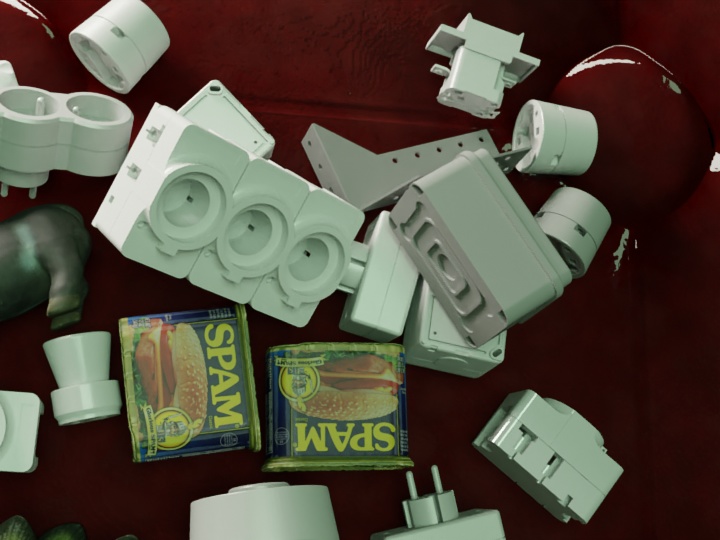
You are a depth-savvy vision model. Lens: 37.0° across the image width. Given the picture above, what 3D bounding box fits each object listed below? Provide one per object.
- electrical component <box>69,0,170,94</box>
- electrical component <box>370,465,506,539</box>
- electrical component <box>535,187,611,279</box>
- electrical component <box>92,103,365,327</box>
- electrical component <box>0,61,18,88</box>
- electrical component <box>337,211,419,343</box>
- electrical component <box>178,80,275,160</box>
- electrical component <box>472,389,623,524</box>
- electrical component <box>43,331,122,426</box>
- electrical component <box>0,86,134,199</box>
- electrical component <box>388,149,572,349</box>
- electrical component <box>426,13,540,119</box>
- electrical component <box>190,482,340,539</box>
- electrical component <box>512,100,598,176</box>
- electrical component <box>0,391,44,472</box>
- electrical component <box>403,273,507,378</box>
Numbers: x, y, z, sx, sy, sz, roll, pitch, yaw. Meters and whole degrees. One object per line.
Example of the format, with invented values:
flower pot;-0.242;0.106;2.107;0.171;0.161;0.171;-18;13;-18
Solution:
electrical component;-0.168;-0.161;0.760;0.055;0.055;0.047;41;69;-2
electrical component;0.051;0.174;0.744;0.083;0.047;0.075;-10;81;-15
electrical component;0.156;-0.029;0.807;0.055;0.055;0.047;37;70;-3
electrical component;-0.081;-0.031;0.700;0.150;0.062;0.089;25;96;-38
electrical component;-0.266;-0.121;0.739;0.061;0.035;0.035;-19;83;-14
electrical component;0.000;0.000;0.769;0.076;0.047;0.083;19;76;-8
electrical component;-0.114;-0.075;0.754;0.096;0.061;0.061;-44;92;-9
electrical component;0.136;0.130;0.771;0.089;0.050;0.055;41;73;-2
electrical component;-0.183;0.072;0.713;0.045;0.045;0.055;-9;81;-15
electrical component;-0.228;-0.080;0.727;0.138;0.073;0.052;2;34;-25
electrical component;0.079;-0.014;0.714;0.057;0.078;0.113;-30;81;-21
electrical component;0.090;-0.153;0.824;0.081;0.042;0.063;18;79;-8
electrical component;-0.063;0.172;0.695;0.099;0.099;0.064;-3;73;-14
electrical component;0.149;-0.099;0.819;0.047;0.055;0.055;5;78;-16
electrical component;-0.252;0.101;0.685;0.089;0.056;0.050;6;78;-12
electrical component;0.069;0.024;0.776;0.062;0.061;0.096;13;68;-10
